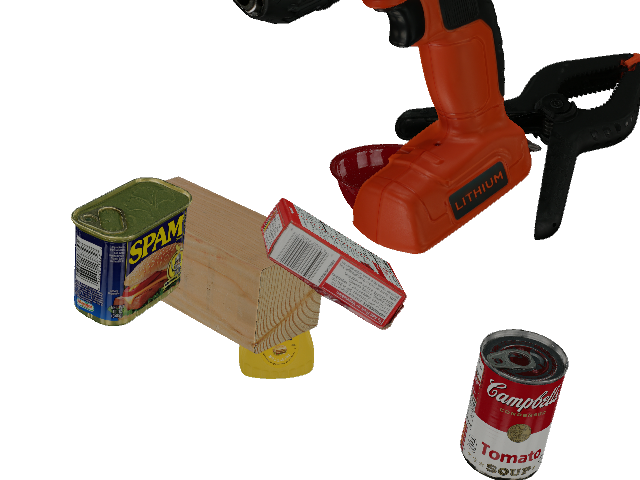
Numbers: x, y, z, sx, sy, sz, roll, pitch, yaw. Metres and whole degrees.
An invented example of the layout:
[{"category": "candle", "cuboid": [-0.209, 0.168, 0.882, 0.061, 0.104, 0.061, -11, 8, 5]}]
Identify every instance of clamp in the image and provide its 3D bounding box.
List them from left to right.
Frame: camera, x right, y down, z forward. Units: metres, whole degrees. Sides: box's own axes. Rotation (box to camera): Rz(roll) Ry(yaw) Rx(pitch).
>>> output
[{"category": "clamp", "cuboid": [0.187, -0.087, 0.840, 0.209, 0.036, 0.165, -26, 51, -19]}]

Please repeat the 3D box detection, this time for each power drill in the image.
[{"category": "power drill", "cuboid": [0.043, -0.089, 0.514, 0.184, 0.187, 0.057, -33, 42, -29]}]

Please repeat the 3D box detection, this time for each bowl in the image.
[{"category": "bowl", "cuboid": [0.089, -0.055, 1.191, 0.162, 0.055, 0.162, 3, 26, -2]}]

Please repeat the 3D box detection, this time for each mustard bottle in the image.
[{"category": "mustard bottle", "cuboid": [-0.053, 0.079, 1.351, 0.096, 0.192, 0.058, 0, 21, -9]}]

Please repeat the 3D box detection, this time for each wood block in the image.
[{"category": "wood block", "cuboid": [-0.103, 0.019, 1.036, 0.206, 0.090, 0.090, 25, 30, 35]}]

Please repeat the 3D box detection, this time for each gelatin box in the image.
[{"category": "gelatin box", "cuboid": [0.007, 0.014, 0.671, 0.089, 0.030, 0.073, 33, 9, -13]}]

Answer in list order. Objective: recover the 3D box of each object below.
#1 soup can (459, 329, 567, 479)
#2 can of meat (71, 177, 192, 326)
[{"category": "soup can", "cuboid": [0.151, 0.131, 0.845, 0.068, 0.102, 0.068, 5, 30, -3]}, {"category": "can of meat", "cuboid": [-0.151, 0.009, 0.849, 0.057, 0.084, 0.101, 22, 32, 22]}]
